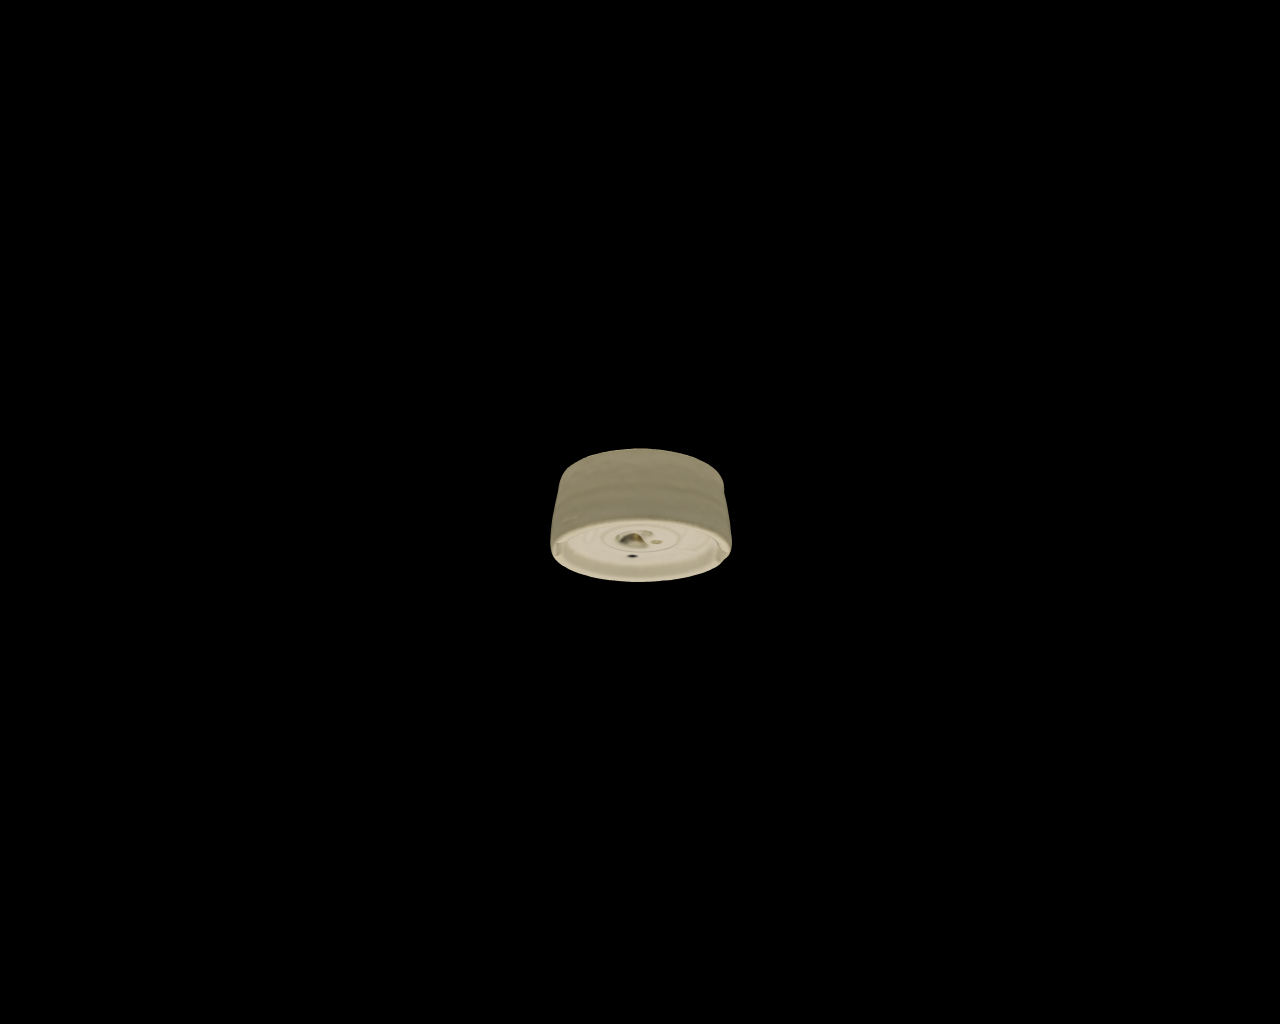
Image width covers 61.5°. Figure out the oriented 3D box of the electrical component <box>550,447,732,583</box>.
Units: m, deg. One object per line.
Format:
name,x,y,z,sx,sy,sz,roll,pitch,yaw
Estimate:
electrical component,0.001,-0.003,0.650,0.108,0.060,0.108,0,-22,0
